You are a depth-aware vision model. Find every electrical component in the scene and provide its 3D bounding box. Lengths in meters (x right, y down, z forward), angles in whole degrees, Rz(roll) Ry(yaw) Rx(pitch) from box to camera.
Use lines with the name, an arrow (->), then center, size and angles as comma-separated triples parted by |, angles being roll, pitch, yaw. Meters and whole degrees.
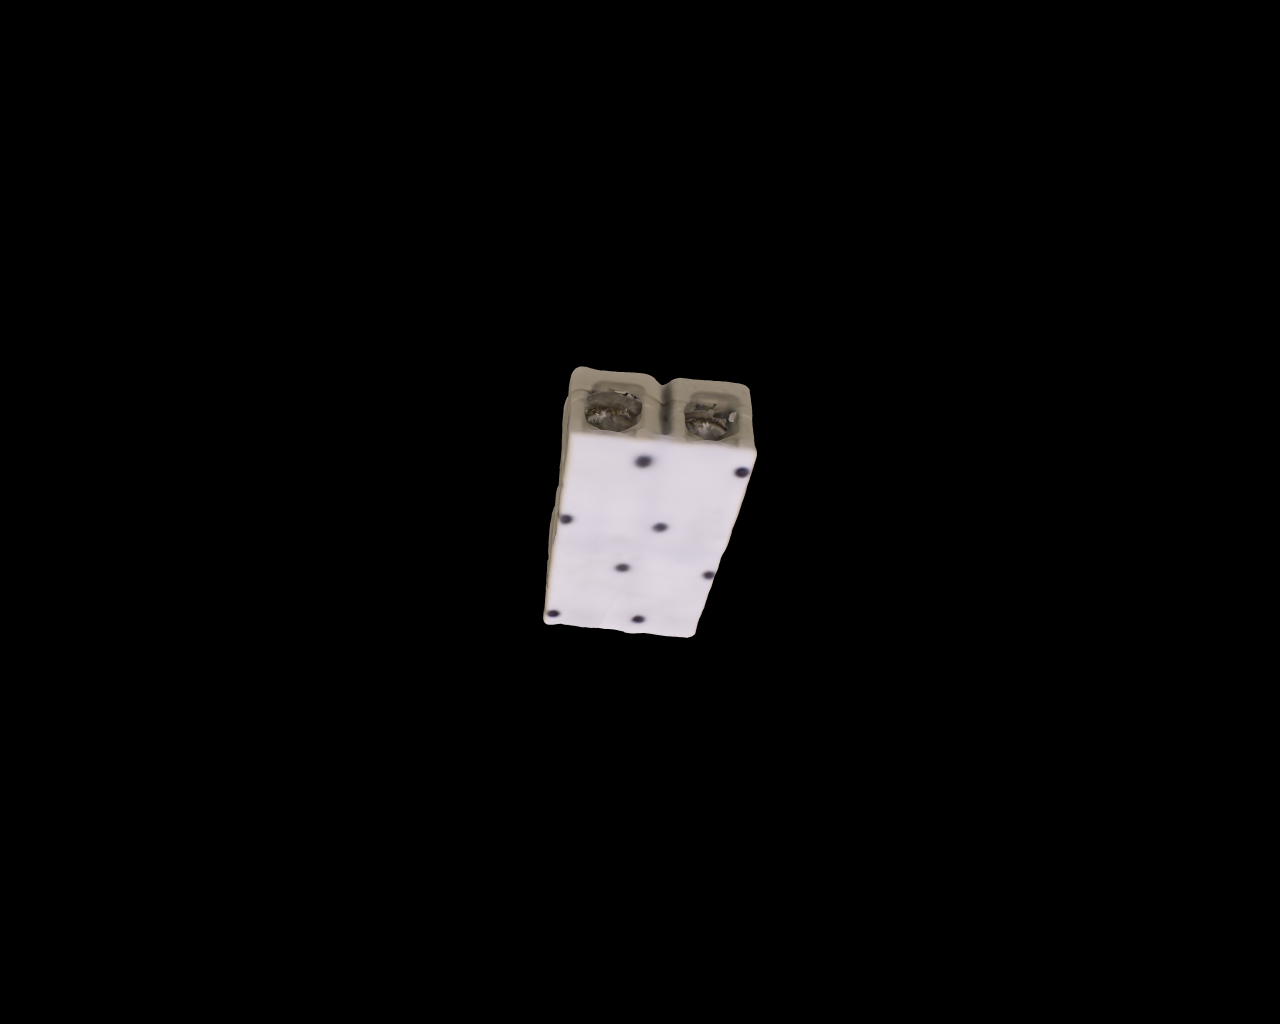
electrical component -> 0.001, -0.003, 0.650 | 0.105, 0.060, 0.186 | 5, -40, -6
